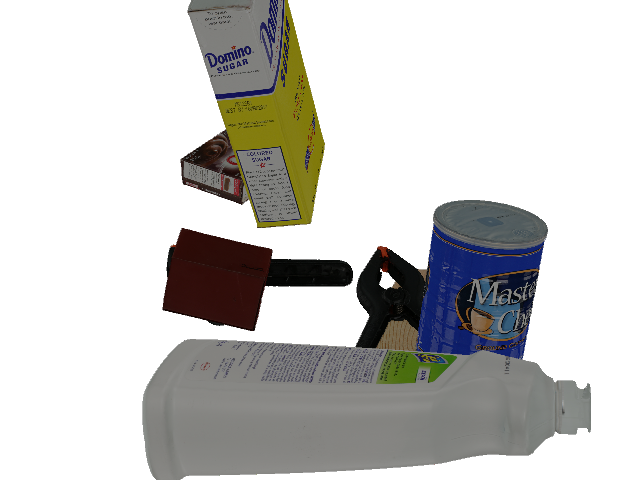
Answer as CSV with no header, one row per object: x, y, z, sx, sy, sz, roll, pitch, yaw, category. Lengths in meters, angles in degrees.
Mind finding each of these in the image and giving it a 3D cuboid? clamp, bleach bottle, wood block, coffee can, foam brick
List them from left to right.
-0.083,0.031,0.858,0.078,0.051,0.053,14,28,-2,foam brick
-0.095,0.036,1.050,0.210,0.036,0.164,11,20,44,clamp
0.030,0.099,0.629,0.251,0.068,0.102,0,17,11,bleach bottle
0.094,0.076,1.183,0.120,0.171,0.039,4,-43,-4,clamp
0.147,0.119,1.608,0.091,0.090,0.205,4,19,15,wood block
0.147,0.045,0.985,0.103,0.140,0.103,5,23,-2,coffee can

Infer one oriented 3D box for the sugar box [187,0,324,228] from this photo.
-0.037,-0.104,0.709,0.048,0.176,0.093,-3,44,11,sugar box

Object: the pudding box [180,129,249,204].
-0.101,-0.092,1.290,0.090,0.039,0.113,18,37,23,pudding box
